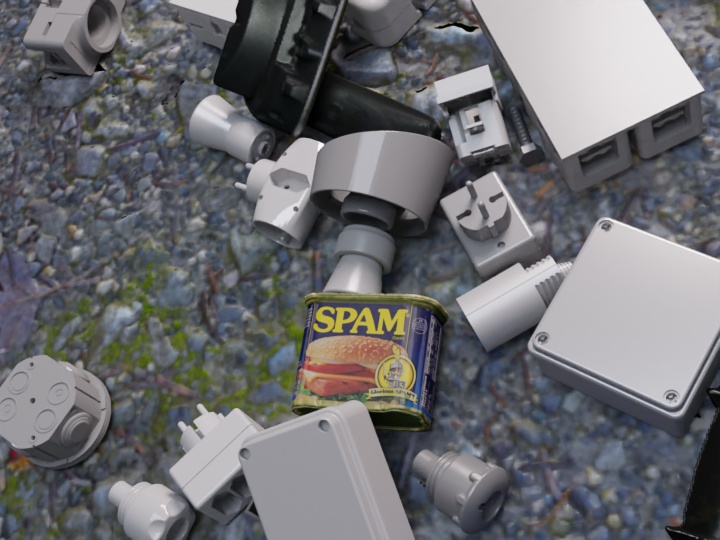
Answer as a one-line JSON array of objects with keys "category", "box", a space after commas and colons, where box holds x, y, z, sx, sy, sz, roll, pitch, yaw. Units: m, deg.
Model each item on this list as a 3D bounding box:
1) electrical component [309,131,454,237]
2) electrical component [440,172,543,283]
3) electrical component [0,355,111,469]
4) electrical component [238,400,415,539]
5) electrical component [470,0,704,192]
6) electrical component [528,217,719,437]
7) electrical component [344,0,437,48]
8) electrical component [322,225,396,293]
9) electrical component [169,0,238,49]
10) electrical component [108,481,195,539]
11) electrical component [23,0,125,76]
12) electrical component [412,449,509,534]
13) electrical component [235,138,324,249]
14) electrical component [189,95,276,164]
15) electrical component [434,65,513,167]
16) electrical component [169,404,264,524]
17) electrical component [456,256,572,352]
[{"category": "electrical component", "box": [0.014, -0.065, 0.794, 0.099, 0.099, 0.064, 9, 75, 24]}, {"category": "electrical component", "box": [0.089, -0.036, 0.763, 0.047, 0.076, 0.065, -29, 59, 5]}, {"category": "electrical component", "box": [-0.237, 0.108, 0.824, 0.080, 0.051, 0.080, -8, 63, 16]}, {"category": "electrical component", "box": [-0.022, 0.149, 0.694, 0.078, 0.057, 0.113, -22, 84, 20]}, {"category": "electrical component", "box": [0.165, -0.160, 0.806, 0.105, 0.060, 0.186, -26, 59, 6]}, {"category": "electrical component", "box": [0.184, 0.036, 0.705, 0.109, 0.056, 0.108, 25, 75, 28]}, {"category": "electrical component", "box": [0.028, -0.243, 0.897, 0.054, 0.059, 0.095, 38, 82, 31]}, {"category": "electrical component", "box": [0.000, 0.000, 0.796, 0.045, 0.045, 0.055, 6, 67, 22]}, {"category": "electrical component", "box": [-0.082, -0.264, 0.945, 0.089, 0.061, 0.150, 23, 74, 28]}, {"category": "electrical component", "box": [-0.152, 0.172, 0.767, 0.062, 0.043, 0.043, 24, 75, 29]}, {"category": "electrical component", "box": [-0.261, -0.231, 1.001, 0.056, 0.050, 0.089, 10, 69, 24]}, {"category": "electrical component", "box": [0.063, 0.140, 0.706, 0.062, 0.048, 0.048, 27, 76, 36]}, {"category": "electrical component", "box": [-0.063, -0.065, 0.851, 0.079, 0.043, 0.077, 19, 73, 26]}, {"category": "electrical component", "box": [-0.103, -0.113, 0.892, 0.065, 0.044, 0.044, 28, 77, 24]}, {"category": "electrical component", "box": [0.087, -0.113, 0.807, 0.042, 0.081, 0.063, -15, 83, 13]}, {"category": "electrical component", "box": [-0.103, 0.128, 0.768, 0.066, 0.047, 0.077, -43, 57, -4]}, {"category": "electrical component", "box": [0.113, 0.018, 0.747, 0.081, 0.043, 0.043, -30, 59, 4]}]
